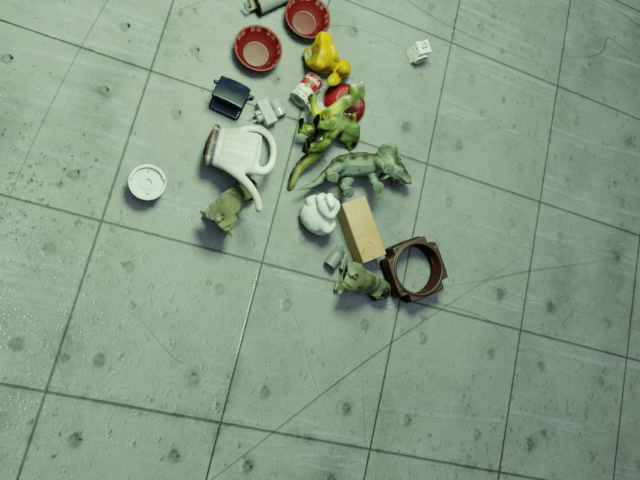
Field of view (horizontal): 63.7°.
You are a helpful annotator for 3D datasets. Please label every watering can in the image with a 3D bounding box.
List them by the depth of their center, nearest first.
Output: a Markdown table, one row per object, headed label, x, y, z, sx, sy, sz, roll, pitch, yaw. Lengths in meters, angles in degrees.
| label | x | y | z | sx | sy | sz | roll | pitch | yaw |
| --- | --- | --- | --- | --- | --- | --- | --- | --- | --- |
| watering can | -0.251 | -0.243 | 1.593 | 0.224 | 0.101 | 0.356 | 10 | 52 | -9 |

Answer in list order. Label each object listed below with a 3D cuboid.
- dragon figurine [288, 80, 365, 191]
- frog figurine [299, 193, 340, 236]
| label | x | y | z | sx | sy | sz | roll | pitch | yaw |
| --- | --- | --- | --- | --- | --- | --- | --- | --- | --- |
| dragon figurine | 0.042 | -0.342 | 1.709 | 0.243 | 0.124 | 0.403 | 2 | 120 | -37 |
| frog figurine | 0.005 | -0.083 | 1.658 | 0.123 | 0.158 | 0.137 | -24 | 91 | -16 |
